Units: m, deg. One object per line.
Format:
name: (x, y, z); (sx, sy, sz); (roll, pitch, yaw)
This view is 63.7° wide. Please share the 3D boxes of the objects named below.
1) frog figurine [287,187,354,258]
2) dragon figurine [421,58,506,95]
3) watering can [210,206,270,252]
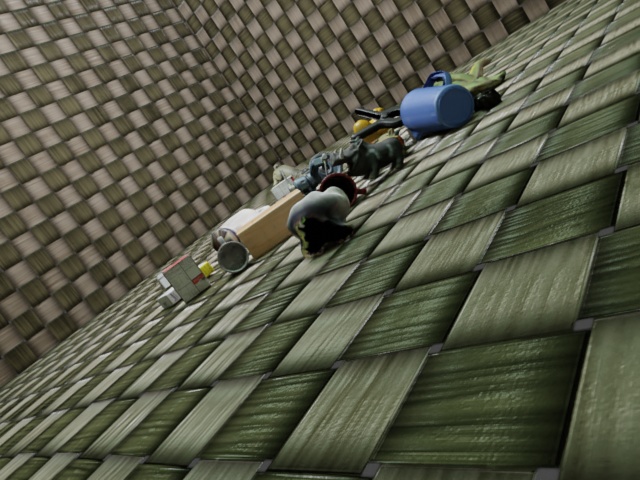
frog figurine: (0.003, -0.052, 1.028); (0.135, 0.122, 0.163); (-51, 14, 26)
dragon figurine: (0.481, -0.487, 1.624); (0.414, 0.120, 0.244); (-39, 28, -17)
watering can: (-0.306, -0.032, 1.863); (0.344, 0.103, 0.228); (-22, 17, 49)
